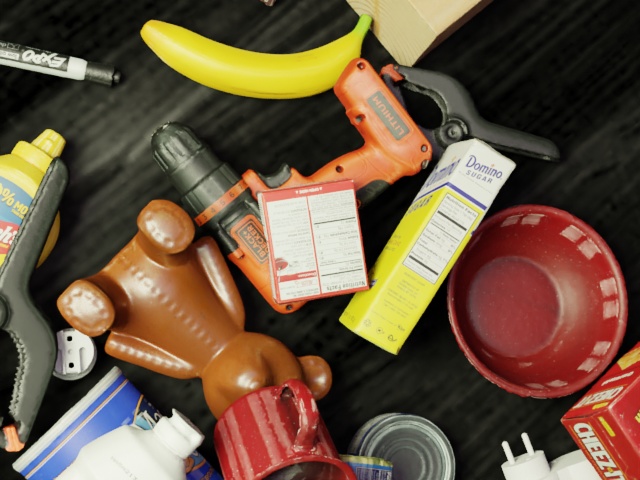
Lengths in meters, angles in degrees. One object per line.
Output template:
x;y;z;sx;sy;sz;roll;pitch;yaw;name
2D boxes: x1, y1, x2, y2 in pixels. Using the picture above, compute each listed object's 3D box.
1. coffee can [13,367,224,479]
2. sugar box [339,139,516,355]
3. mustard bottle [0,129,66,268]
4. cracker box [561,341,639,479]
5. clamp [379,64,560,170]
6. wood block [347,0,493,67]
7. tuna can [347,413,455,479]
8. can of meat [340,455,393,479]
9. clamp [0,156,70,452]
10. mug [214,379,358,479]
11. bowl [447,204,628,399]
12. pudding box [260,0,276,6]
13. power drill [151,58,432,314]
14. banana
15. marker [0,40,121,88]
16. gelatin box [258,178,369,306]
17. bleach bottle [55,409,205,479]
-0.139;0.179;0.787;0.140;0.103;0.102;46;74;-3;coffee can
0.083;0.004;0.854;0.048;0.093;0.176;30;88;-7;sugar box
-0.255;-0.004;0.813;0.096;0.058;0.191;34;75;-7;mustard bottle
0.323;0.152;0.889;0.213;0.072;0.164;-34;89;-31;cracker box
0.123;-0.093;0.923;0.120;0.039;0.171;-37;93;-12;clamp
0.132;-0.253;0.926;0.206;0.091;0.090;-40;91;-15;wood block
0.066;0.184;0.869;0.086;0.034;0.086;2;80;-13;tuna can
0.007;0.208;0.818;0.057;0.102;0.084;18;71;-44;can of meat
-0.234;0.045;0.767;0.164;0.036;0.210;-20;95;-22;clamp
-0.026;0.150;0.759;0.093;0.081;0.117;0;125;-22;mug
0.175;0.053;0.904;0.162;0.055;0.162;2;80;-13;bowl
-0.022;-0.263;0.893;0.039;0.090;0.113;28;75;-7;pudding box
-0.019;-0.062;0.865;0.187;0.057;0.184;-39;97;-4;power drill
-0.049;-0.151;0.897;0.197;0.037;0.069;-4;73;-14;banana
-0.222;-0.144;0.864;0.121;0.020;0.020;11;79;-11;marker
-0.005;0.001;0.825;0.073;0.030;0.089;-9;95;-9;gelatin box
-0.164;0.221;0.702;0.102;0.068;0.251;42;85;-3;bleach bottle
